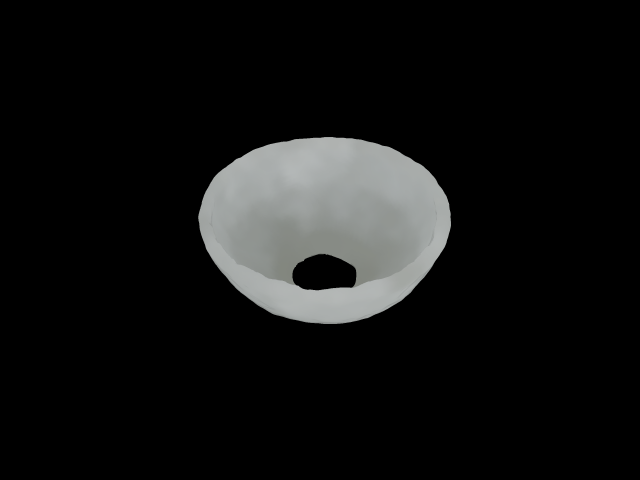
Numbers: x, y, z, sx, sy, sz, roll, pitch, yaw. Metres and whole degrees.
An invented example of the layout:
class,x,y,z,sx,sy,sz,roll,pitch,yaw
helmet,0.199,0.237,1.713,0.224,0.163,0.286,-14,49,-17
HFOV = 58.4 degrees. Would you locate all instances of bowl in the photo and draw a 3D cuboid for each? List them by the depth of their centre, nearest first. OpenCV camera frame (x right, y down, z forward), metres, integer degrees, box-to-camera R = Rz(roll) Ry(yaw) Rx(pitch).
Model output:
class,x,y,z,sx,sy,sz,roll,pitch,yaw
bowl,0.004,0.001,0.400,0.167,0.075,0.167,0,43,0
